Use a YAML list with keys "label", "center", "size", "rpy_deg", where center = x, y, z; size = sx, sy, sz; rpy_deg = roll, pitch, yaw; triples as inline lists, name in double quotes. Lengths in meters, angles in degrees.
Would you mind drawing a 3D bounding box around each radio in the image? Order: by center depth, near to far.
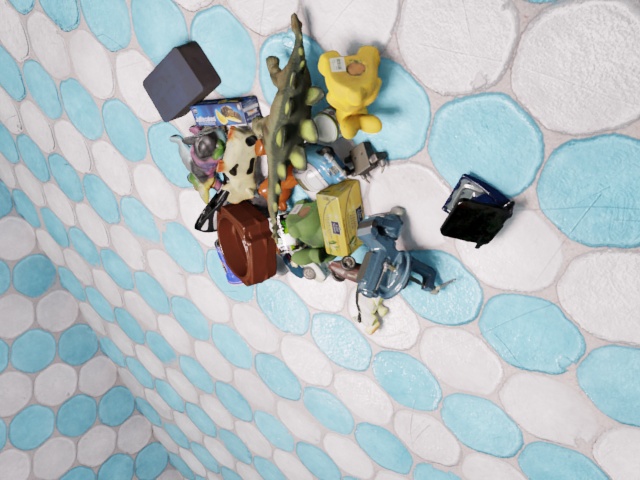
- label: "radio"
  center: [-0.373, -0.416, 1.427]
  size: [0.230, 0.073, 0.131]
  rpy_deg: [-20, 105, 46]

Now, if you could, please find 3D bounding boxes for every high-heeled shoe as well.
- label: "high-heeled shoe"
  center: [-0.294, -0.132, 1.498]
  size: [0.086, 0.145, 0.248]
  rpy_deg: [-124, 26, -51]

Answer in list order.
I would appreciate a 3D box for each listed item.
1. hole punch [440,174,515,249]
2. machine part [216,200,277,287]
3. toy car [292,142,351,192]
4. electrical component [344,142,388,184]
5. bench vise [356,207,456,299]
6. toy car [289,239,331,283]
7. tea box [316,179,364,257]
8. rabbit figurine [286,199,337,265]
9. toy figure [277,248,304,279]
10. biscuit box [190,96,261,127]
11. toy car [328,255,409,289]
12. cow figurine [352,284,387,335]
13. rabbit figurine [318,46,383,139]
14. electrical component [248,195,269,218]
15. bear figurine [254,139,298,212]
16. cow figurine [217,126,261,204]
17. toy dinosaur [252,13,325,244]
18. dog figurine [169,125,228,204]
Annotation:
- label: "hole punch"
  center: [0.311, -0.060, 1.083]
  size: [0.116, 0.092, 0.142]
  rpy_deg: [16, 134, -7]
- label: "machine part"
  center: [-0.203, 0.009, 1.460]
  size: [0.201, 0.087, 0.201]
  rpy_deg: [40, 137, 42]
- label: "toy car"
  center: [-0.007, -0.158, 1.230]
  size: [0.109, 0.103, 0.162]
  rpy_deg: [46, 175, -29]
- label: "electrical component"
  center: [0.104, -0.174, 1.204]
  size: [0.102, 0.045, 0.078]
  rpy_deg: [-39, 62, 47]
- label: "bench vise"
  center: [0.183, 0.049, 1.228]
  size: [0.240, 0.223, 0.129]
  rpy_deg: [28, 150, -21]
- label: "toy car"
  center: [-0.049, 0.032, 1.468]
  size: [0.056, 0.073, 0.201]
  rpy_deg: [-40, 90, 27]
- label: "tea box"
  center: [0.054, -0.054, 1.296]
  size: [0.068, 0.098, 0.169]
  rpy_deg: [12, 129, 36]
- label: "rabbit figurine"
  center: [-0.003, -0.004, 1.366]
  size: [0.121, 0.159, 0.170]
  rpy_deg: [-11, 127, 36]
- label: "toy figure"
  center: [-0.089, 0.039, 1.523]
  size: [0.154, 0.058, 0.064]
  rpy_deg: [50, 161, -3]
- label: "biscuit box"
  center: [-0.245, -0.330, 1.384]
  size: [0.203, 0.063, 0.059]
  rpy_deg: [7, 123, 38]
- label: "toy car"
  center: [0.120, 0.088, 1.310]
  size: [0.202, 0.053, 0.089]
  rpy_deg: [12, 154, -13]
- label: "cow figurine"
  center: [0.126, 0.177, 1.431]
  size: [0.098, 0.068, 0.167]
  rpy_deg: [33, 134, 27]
- label: "rabbit figurine"
  center: [0.074, -0.281, 1.090]
  size: [0.173, 0.122, 0.162]
  rpy_deg: [93, 161, -67]
- label: "electrical component"
  center: [-0.177, -0.100, 1.503]
  size: [0.119, 0.048, 0.074]
  rpy_deg: [23, 137, 65]
- label: "bear figurine"
  center: [-0.115, -0.157, 1.354]
  size: [0.120, 0.132, 0.195]
  rpy_deg: [60, 138, 19]
- label: "cow figurine"
  center: [-0.203, -0.188, 1.404]
  size: [0.127, 0.085, 0.194]
  rpy_deg: [16, 105, -10]
- label: "toy dinosaur"
  center: [-0.075, -0.233, 1.147]
  size: [0.199, 0.105, 0.470]
  rpy_deg: [-135, 49, -62]
- label: "dog figurine"
  center: [-0.315, -0.209, 1.511]
  size: [0.192, 0.108, 0.219]
  rpy_deg: [8, 129, 35]
